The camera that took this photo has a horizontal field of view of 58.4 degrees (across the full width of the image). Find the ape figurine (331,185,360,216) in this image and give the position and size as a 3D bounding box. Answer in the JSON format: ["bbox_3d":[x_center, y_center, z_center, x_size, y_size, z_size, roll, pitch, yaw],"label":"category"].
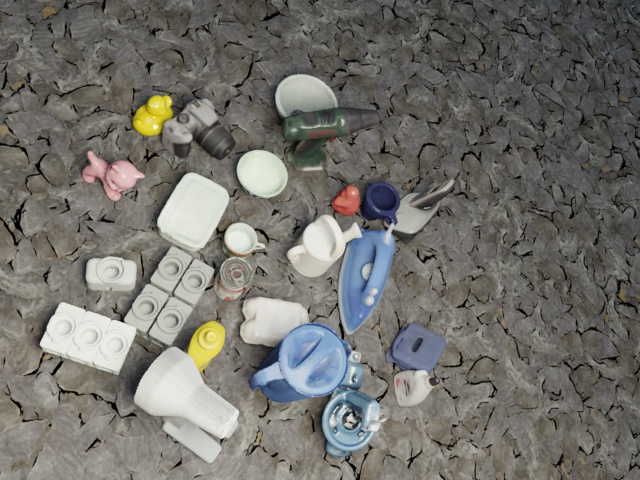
[{"bbox_3d":[0.070,-0.105,1.408,0.078,0.092,0.076,-19,76,-26],"label":"ape figurine"}]

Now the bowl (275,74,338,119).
[{"bbox_3d":[-0.042,-0.336,1.470,0.168,0.074,0.167,8,66,-18],"label":"bowl"}]

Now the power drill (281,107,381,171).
[{"bbox_3d":[0.008,-0.248,1.377,0.230,0.208,0.075,-7,71,-23],"label":"power drill"}]

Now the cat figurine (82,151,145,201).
[{"bbox_3d":[-0.441,-0.144,1.218,0.128,0.117,0.067,35,61,-4],"label":"cat figurine"}]

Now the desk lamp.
[{"bbox_3d":[-0.235,0.306,1.055,0.203,0.213,0.118,37,61,-3],"label":"desk lamp"}]

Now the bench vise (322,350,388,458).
[{"bbox_3d":[0.061,0.325,1.155,0.122,0.219,0.207,-4,70,-22],"label":"bench vise"}]

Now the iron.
[{"bbox_3d":[0.117,0.084,1.320,0.119,0.141,0.258,21,63,-11],"label":"iron"}]

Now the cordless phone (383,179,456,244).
[{"bbox_3d":[0.249,-0.081,1.412,0.094,0.184,0.148,41,61,-1],"label":"cordless phone"}]

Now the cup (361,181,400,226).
[{"bbox_3d":[0.147,-0.075,1.423,0.092,0.094,0.117,-22,78,-26],"label":"cup"}]

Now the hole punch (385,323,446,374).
[{"bbox_3d":[0.220,0.252,1.318,0.101,0.091,0.109,38,61,-2],"label":"hole punch"}]

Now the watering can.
[{"bbox_3d":[0.011,0.003,1.283,0.101,0.193,0.173,46,61,3],"label":"watering can"}]

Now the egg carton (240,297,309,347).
[{"bbox_3d":[-0.098,0.181,1.241,0.150,0.069,0.107,10,66,-16],"label":"egg carton"}]

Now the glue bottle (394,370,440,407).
[{"bbox_3d":[0.214,0.316,1.243,0.037,0.173,0.078,-3,70,-21],"label":"glue bottle"}]

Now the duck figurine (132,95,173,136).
[{"bbox_3d":[-0.383,-0.295,1.319,0.077,0.086,0.105,46,61,2],"label":"duck figurine"}]

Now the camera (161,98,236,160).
[{"bbox_3d":[-0.273,-0.248,1.333,0.137,0.100,0.143,43,61,1],"label":"camera"}]
